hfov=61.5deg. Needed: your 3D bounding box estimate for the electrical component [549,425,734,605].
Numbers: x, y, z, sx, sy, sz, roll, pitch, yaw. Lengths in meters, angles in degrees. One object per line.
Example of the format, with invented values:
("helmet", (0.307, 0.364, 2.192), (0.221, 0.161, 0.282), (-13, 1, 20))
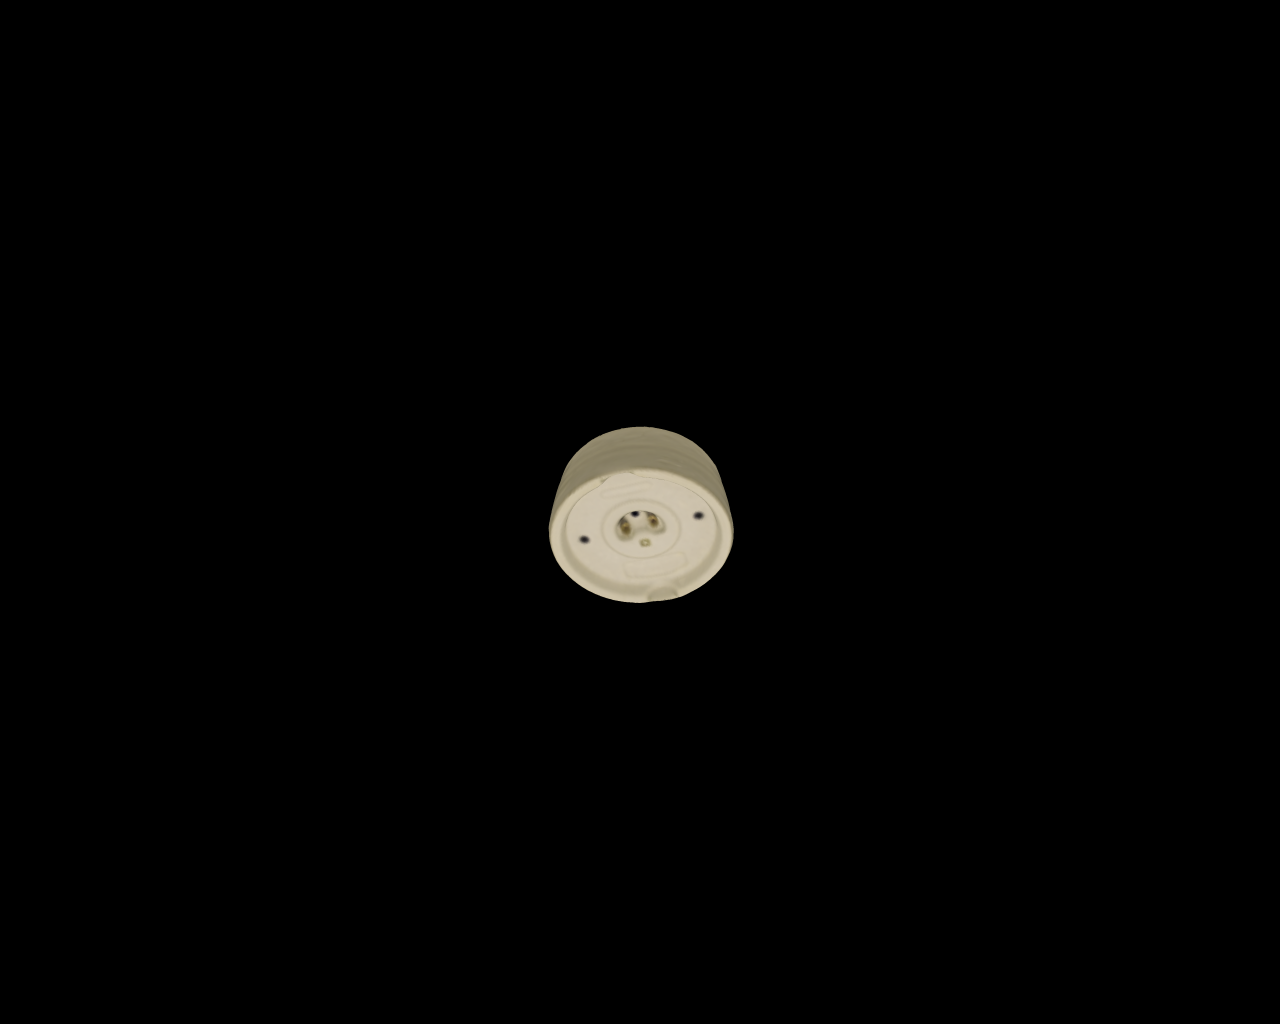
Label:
("electrical component", (0.001, -0.003, 0.650), (0.108, 0.108, 0.060), (0, 41, 0))
